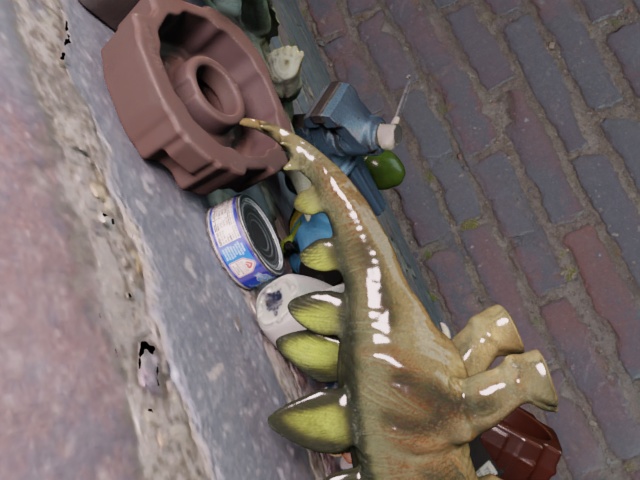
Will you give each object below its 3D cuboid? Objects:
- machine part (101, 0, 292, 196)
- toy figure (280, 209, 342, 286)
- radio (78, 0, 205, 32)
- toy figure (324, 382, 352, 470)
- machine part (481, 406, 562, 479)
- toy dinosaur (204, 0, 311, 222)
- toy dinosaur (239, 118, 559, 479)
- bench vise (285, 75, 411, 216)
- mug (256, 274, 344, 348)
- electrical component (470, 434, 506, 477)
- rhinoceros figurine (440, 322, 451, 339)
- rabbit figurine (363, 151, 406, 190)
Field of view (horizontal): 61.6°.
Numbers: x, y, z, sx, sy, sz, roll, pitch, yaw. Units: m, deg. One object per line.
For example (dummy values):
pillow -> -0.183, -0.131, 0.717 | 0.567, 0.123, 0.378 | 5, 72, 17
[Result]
machine part -> -0.099, -0.120, 0.461 | 0.179, 0.056, 0.179 | 37, 39, -38
toy figure -> -0.005, -0.004, 0.658 | 0.082, 0.089, 0.180 | 41, 23, -22
radio -> -0.186, -0.293, 0.506 | 0.229, 0.073, 0.131 | 70, 12, 16
toy figure -> 0.038, 0.198, 0.482 | 0.058, 0.064, 0.154 | -28, 91, -49
machine part -> 0.273, 0.307, 0.869 | 0.201, 0.087, 0.201 | 26, 6, 18
toy dinosaur -> -0.084, -0.197, 0.650 | 0.192, 0.131, 0.404 | 73, 4, -83
toy dinosaur -> 0.065, 0.121, 0.399 | 0.105, 0.199, 0.471 | 12, 63, -86
bench vise -> 0.036, -0.105, 0.748 | 0.240, 0.224, 0.129 | 54, 43, -40
mug -> 0.001, 0.073, 0.494 | 0.107, 0.109, 0.081 | 35, 37, -41
electrical component -> 0.153, 0.266, 0.679 | 0.115, 0.058, 0.134 | -13, 60, -41
rhinoceros figurine -> 0.118, 0.145, 0.766 | 0.190, 0.073, 0.112 | 24, 45, -38
rabbit figurine -> 0.050, -0.107, 0.888 | 0.159, 0.170, 0.121 | 62, 12, -16
